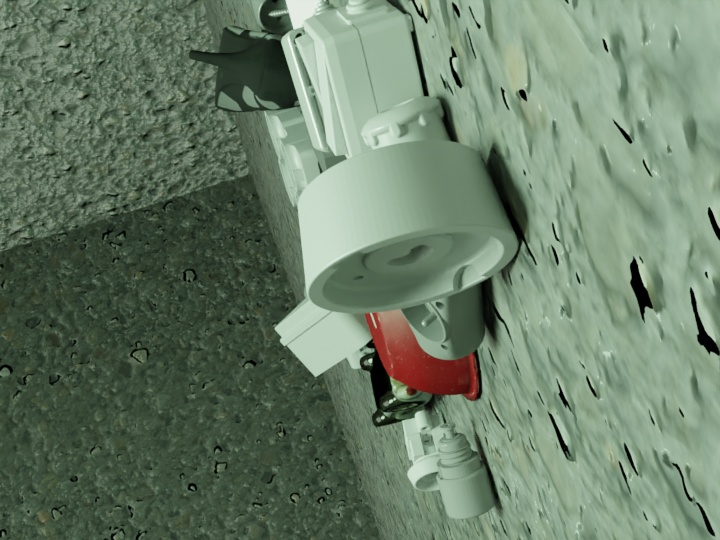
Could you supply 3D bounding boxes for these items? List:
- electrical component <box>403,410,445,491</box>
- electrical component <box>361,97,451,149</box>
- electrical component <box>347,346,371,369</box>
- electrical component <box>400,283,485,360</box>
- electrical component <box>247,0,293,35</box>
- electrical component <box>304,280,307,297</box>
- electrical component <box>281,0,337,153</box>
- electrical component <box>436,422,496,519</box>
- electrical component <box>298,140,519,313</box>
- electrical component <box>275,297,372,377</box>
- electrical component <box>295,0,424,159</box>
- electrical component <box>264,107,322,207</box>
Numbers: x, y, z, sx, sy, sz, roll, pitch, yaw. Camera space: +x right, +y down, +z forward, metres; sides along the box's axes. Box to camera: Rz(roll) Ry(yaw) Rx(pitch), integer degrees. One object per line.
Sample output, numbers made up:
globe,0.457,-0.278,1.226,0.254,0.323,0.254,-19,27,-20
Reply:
electrical component,0.064,0.169,0.988,0.066,0.048,0.055,80,177,-54
electrical component,0.032,-0.064,0.606,0.048,0.048,0.062,-141,28,-79
electrical component,0.004,0.067,1.170,0.078,0.058,0.057,-124,15,-70
electrical component,0.039,0.006,0.658,0.079,0.044,0.077,36,153,34
electrical component,-0.085,-0.256,1.091,0.077,0.043,0.079,-116,10,-53
electrical component,-0.029,-0.008,1.164,0.100,0.048,0.099,-148,64,-81
electrical component,-0.013,-0.132,0.717,0.061,0.062,0.096,-137,29,-78
electrical component,0.079,0.157,0.838,0.040,0.040,0.078,-140,33,-79
electrical component,0.020,-0.026,0.545,0.108,0.108,0.060,88,169,-69
electrical component,-0.016,0.037,0.939,0.057,0.078,0.113,48,146,-3
electrical component,0.000,-0.118,0.644,0.061,0.061,0.096,-119,13,-61
electrical component,-0.046,-0.106,1.096,0.186,0.060,0.105,-119,13,-62
